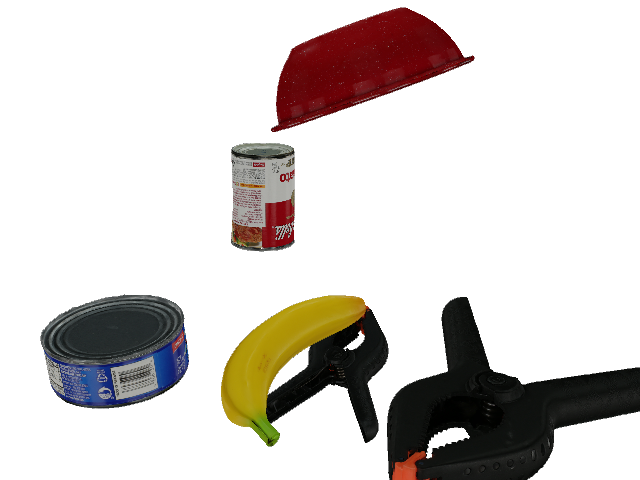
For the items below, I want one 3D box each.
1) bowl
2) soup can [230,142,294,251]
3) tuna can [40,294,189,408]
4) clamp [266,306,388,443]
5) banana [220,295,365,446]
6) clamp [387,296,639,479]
[{"bbox_3d":[0.030,-0.133,0.800,0.162,0.055,0.162,-20,7,2],"label":"bowl"},{"bbox_3d":[-0.061,-0.047,1.122,0.068,0.102,0.068,1,17,0],"label":"soup can"},{"bbox_3d":[-0.123,0.066,0.645,0.086,0.034,0.086,-5,23,2],"label":"tuna can"},{"bbox_3d":[0.026,0.129,1.031,0.120,0.039,0.171,16,46,25],"label":"clamp"},{"bbox_3d":[-0.028,0.091,0.841,0.069,0.037,0.197,28,37,8],"label":"banana"},{"bbox_3d":[0.096,0.093,0.634,0.165,0.036,0.209,20,30,39],"label":"clamp"}]
